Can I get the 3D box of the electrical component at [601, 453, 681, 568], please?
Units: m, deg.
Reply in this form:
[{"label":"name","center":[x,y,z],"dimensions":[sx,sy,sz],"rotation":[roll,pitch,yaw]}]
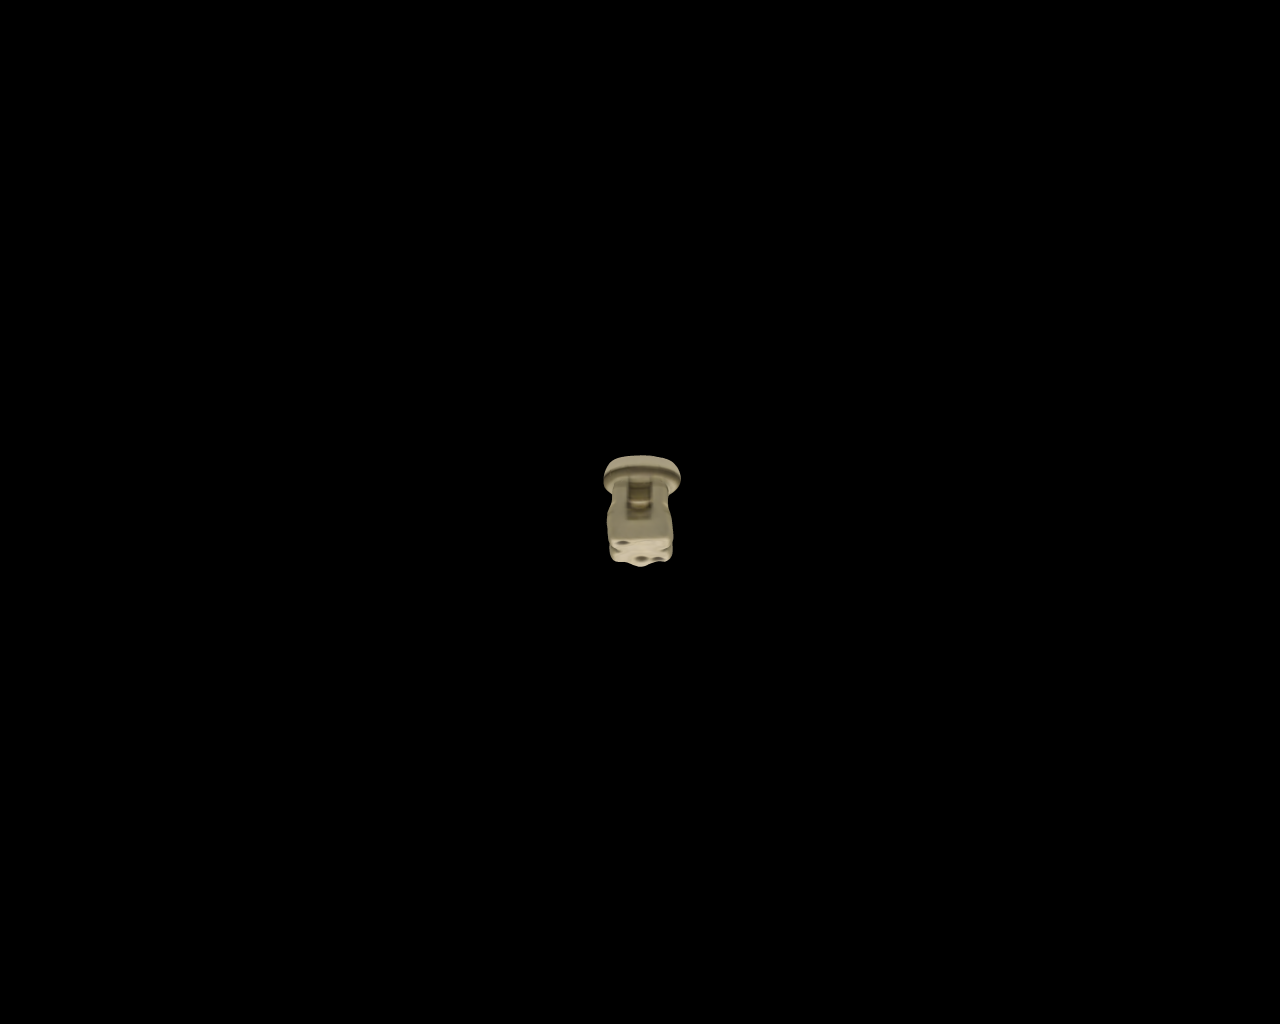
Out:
[{"label":"electrical component","center":[0.001,-0.003,0.650],"dimensions":[0.048,0.055,0.066],"rotation":[0,-21,0]}]
